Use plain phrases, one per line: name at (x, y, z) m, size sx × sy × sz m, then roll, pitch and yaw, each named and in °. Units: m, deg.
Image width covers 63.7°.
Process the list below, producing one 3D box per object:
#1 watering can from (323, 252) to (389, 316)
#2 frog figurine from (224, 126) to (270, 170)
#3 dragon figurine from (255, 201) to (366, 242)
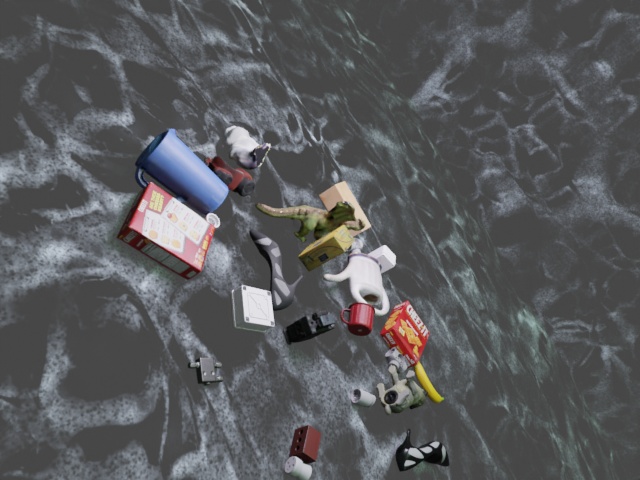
watering can at (0.135, 0.135, 1.829) m, size 0.343 × 0.103 × 0.230 m, roll 36°, pitch 36°, yaw -33°
frog figurine at (-0.262, -0.308, 1.716) m, size 0.160 × 0.120 × 0.140 m, roll 25°, pitch 41°, yaw 14°
dragon figurine at (0.005, -0.087, 1.737) m, size 0.407 × 0.240 × 0.124 m, roll 20°, pitch 54°, yaw -46°
